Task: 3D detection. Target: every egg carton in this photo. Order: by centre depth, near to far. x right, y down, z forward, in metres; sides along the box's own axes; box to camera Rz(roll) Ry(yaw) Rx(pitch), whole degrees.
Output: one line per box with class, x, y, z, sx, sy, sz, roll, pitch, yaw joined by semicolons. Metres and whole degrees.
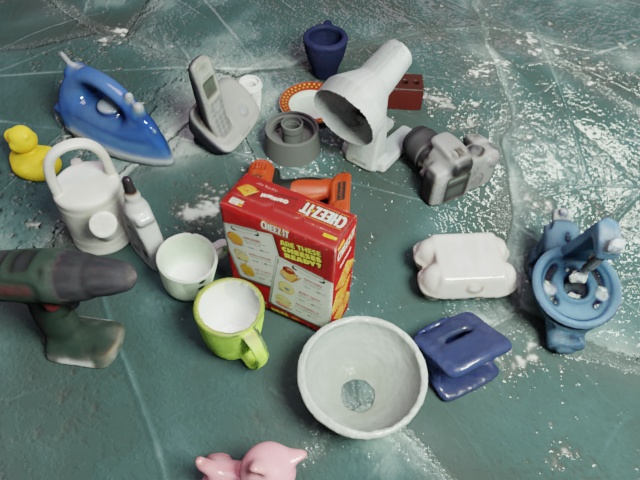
egg carton;0.219;0.043;0.872;0.150;0.069;0.107;-3;52;-4

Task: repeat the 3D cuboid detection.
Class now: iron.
iron;-0.369;-0.238;1.030;0.257;0.141;0.119;29;56;19

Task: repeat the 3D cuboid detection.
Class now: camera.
camera;0.221;-0.153;1.009;0.143;0.101;0.136;-24;56;-19

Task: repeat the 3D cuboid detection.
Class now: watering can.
watering can;-0.343;-0.069;0.862;0.172;0.194;0.101;32;57;22

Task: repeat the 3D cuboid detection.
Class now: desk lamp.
desk lamp;0.088;-0.223;0.988;0.117;0.214;0.203;32;57;22

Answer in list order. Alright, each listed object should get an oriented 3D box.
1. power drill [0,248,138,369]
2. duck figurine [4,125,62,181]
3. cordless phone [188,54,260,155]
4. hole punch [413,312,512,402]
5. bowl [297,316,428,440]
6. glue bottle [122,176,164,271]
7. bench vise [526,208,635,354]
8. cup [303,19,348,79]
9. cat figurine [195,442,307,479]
power drill;-0.324;0.082;0.733;0.229;0.208;0.075;6;51;3
duck figurine;-0.506;-0.158;0.997;0.104;0.086;0.078;28;56;19
cordless phone;-0.177;-0.262;1.028;0.094;0.185;0.148;18;53;12
hole punch;0.185;0.147;0.775;0.109;0.091;0.101;-22;55;-18
bowl;0.053;0.188;0.748;0.167;0.075;0.167;1;51;-1
glue bottle;-0.265;-0.030;0.848;0.037;0.173;0.078;-34;60;-25
bench vise;0.346;0.024;0.796;0.121;0.220;0.207;-8;52;-8
cup;0.011;-0.395;1.198;0.091;0.095;0.117;4;51;1
cat figurine;-0.081;0.266;0.654;0.127;0.118;0.067;6;51;3
